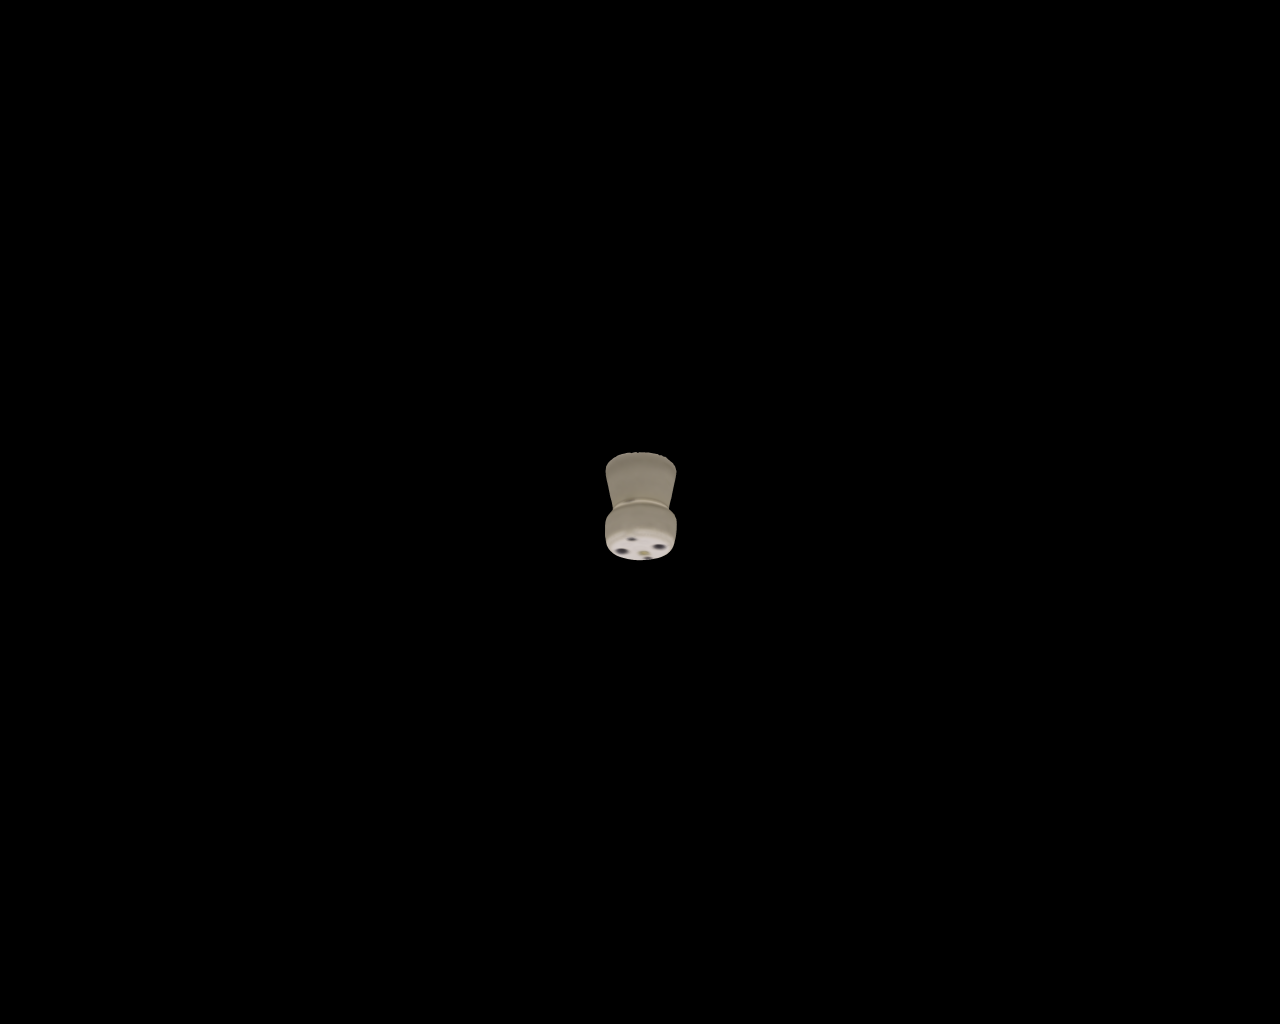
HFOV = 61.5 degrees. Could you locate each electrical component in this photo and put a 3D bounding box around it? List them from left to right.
[{"bbox_3d":[0.001,-0.003,0.650,0.045,0.055,0.044,0,-26,0],"label":"electrical component"}]
